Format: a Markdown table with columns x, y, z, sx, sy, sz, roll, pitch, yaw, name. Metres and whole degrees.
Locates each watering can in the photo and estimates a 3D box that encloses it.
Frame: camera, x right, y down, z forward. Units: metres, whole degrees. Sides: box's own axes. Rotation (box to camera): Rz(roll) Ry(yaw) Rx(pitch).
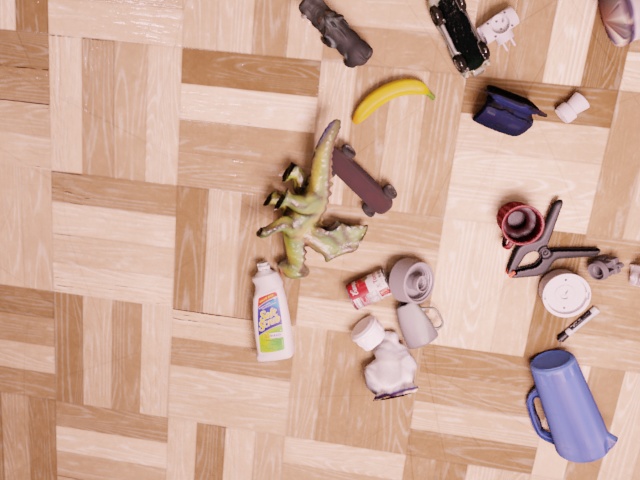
| x | y | z | sx | sy | sz | roll | pitch | yaw | name |
| --- | --- | --- | --- | --- | --- | --- | --- | --- | --- |
| 0.669 | -0.543 | 1.038 | 0.223 | 0.105 | 0.345 | -22 | 102 | 11 | watering can |

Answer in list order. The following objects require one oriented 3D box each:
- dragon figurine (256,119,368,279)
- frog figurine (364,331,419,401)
| x | y | z | sx | sy | sz | roll | pitch | yaw | name |
| --- | --- | --- | --- | --- | --- | --- | --- | --- | --- |
| 0.004 | -0.062 | 1.224 | 0.241 | 0.125 | 0.405 | 33 | 112 | -19 | dragon figurine |
| 0.175 | 0.317 | 1.306 | 0.136 | 0.121 | 0.162 | -20 | 65 | 19 | frog figurine |
